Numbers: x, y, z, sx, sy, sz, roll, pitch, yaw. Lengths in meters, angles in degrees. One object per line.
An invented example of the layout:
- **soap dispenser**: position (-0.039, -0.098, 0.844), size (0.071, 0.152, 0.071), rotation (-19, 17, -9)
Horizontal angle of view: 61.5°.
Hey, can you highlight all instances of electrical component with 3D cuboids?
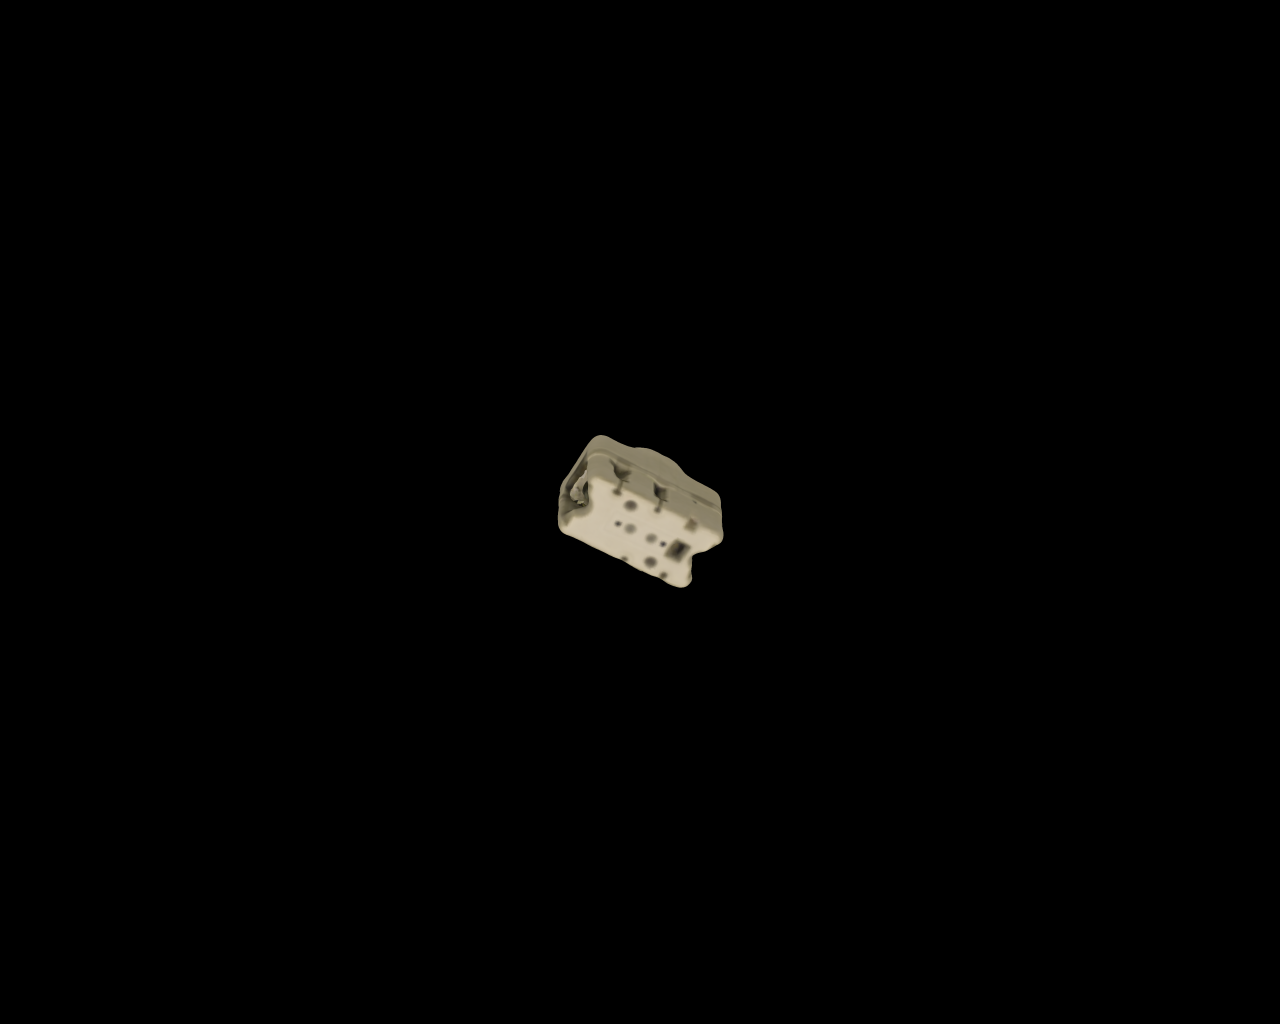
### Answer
- **electrical component**: position (0.001, -0.003, 0.650), size (0.089, 0.050, 0.056), rotation (26, 30, -17)
